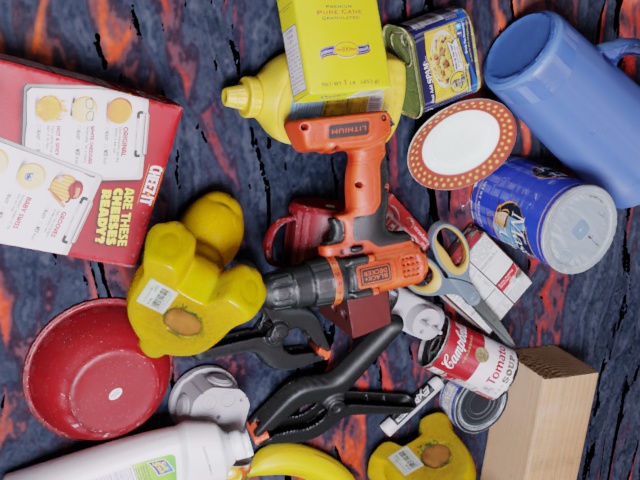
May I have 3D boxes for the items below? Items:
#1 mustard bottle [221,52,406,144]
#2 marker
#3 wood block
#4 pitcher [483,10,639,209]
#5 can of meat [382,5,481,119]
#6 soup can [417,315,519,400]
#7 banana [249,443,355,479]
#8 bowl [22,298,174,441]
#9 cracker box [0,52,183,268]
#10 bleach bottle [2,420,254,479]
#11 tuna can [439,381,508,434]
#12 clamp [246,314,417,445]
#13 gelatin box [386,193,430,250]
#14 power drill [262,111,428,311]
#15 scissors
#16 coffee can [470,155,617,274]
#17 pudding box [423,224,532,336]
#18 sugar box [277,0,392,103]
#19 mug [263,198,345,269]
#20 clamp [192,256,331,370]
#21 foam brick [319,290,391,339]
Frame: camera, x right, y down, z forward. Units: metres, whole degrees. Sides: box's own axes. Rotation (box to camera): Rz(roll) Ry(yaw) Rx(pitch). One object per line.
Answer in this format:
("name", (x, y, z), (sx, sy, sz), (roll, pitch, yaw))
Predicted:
("mustard bottle", (-0.009, -0.145, 1.087), (0.191, 0.058, 0.096), (-4, 122, -28))
("marker", (0.124, 0.194, 1.309), (0.121, 0.020, 0.020), (-41, 122, -10))
("wood block", (0.279, 0.250, 1.372), (0.090, 0.091, 0.206), (-3, 109, -28))
("pitcher", (0.308, -0.158, 1.215), (0.242, 0.145, 0.149), (35, 68, -30))
("can of meat", (0.121, -0.193, 1.143), (0.083, 0.058, 0.102), (-23, 118, -21))
("soup can", (0.177, 0.141, 1.272), (0.102, 0.068, 0.068), (27, 94, -14))
("banana", (-0.010, 0.279, 1.261), (0.197, 0.037, 0.070), (27, 114, -32))
("bowl", (-0.216, 0.143, 1.084), (0.161, 0.055, 0.162), (-10, 113, -25))
("cracker box", (-0.254, -0.076, 0.973), (0.213, 0.072, 0.164), (11, 104, -32))
("bleach bottle", (-0.190, 0.251, 1.096), (0.250, 0.068, 0.102), (-16, 114, -7))
("tuna can", (0.194, 0.199, 1.341), (0.086, 0.034, 0.086), (-10, 113, -25))
("clamp", (0.019, 0.185, 1.228), (0.210, 0.036, 0.164), (-28, 134, -6))
("gelatin box", (0.076, -0.002, 1.204), (0.073, 0.030, 0.089), (-47, 124, -6))
("power drill", (0.013, -0.029, 1.054), (0.184, 0.057, 0.188), (-11, 100, -23))
("scissors", (0.158, 0.070, 1.240), (0.096, 0.016, 0.201), (-30, 117, -10))
("coffee can", (0.254, -0.032, 1.224), (0.102, 0.140, 0.103), (-10, 113, -26))
("pudding box", (0.191, 0.049, 1.282), (0.113, 0.039, 0.090), (41, 88, -30))
("sugar box", (0.008, -0.226, 1.036), (0.093, 0.048, 0.176), (-9, 89, -26))
("mug", (-0.007, 0.001, 1.125), (0.117, 0.093, 0.081), (1, 103, -31))
("clamp", (-0.053, 0.087, 1.162), (0.171, 0.039, 0.120), (16, 105, -38))
("foam brick", (0.036, 0.065, 1.179), (0.051, 0.078, 0.053), (-19, 116, -23))
